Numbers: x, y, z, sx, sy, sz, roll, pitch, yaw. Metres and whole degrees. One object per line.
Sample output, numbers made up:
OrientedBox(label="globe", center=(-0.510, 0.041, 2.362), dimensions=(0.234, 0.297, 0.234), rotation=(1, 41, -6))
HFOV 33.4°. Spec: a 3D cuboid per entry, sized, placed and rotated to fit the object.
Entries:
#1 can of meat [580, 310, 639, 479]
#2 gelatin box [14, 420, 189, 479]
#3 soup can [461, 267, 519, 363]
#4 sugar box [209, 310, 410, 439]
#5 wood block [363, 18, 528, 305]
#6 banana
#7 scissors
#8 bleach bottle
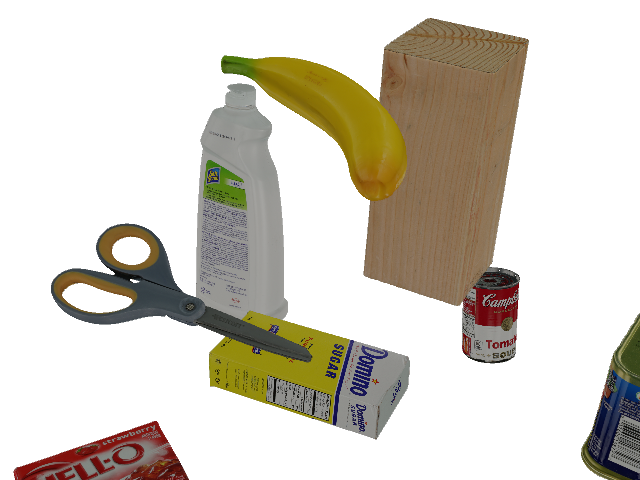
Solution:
OrientedBox(label="can of meat", center=(0.217, 0.099, 0.698), dimensions=(0.057, 0.084, 0.101), rotation=(22, 36, 23))
OrientedBox(label="gelatin box", center=(-0.122, 0.144, 0.604), dimensions=(0.089, 0.030, 0.073), rotation=(-16, 28, -20))
OrientedBox(label="soup can", center=(0.209, 0.092, 1.319), dimensions=(0.068, 0.102, 0.068), rotation=(-1, 19, 0))
OrientedBox(label="sugar box", center=(-0.010, 0.126, 1.031), dimensions=(0.176, 0.048, 0.093), rotation=(12, 30, 19))
OrientedBox(label="wood block", center=(0.100, -0.064, 0.876), dimensions=(0.091, 0.206, 0.090), rotation=(18, 33, 22))
OrientedBox(label="banana", center=(0.008, -0.074, 0.669), dimensions=(0.069, 0.037, 0.198), rotation=(-17, 36, -24))
OrientedBox(label="scissors", center=(-0.094, 0.034, 0.770), dimensions=(0.202, 0.096, 0.016), rotation=(6, -37, 12))
OrientedBox(label="bleach bottle", center=(-0.080, -0.037, 1.121), dimensions=(0.103, 0.251, 0.068), rotation=(15, 25, 25))
